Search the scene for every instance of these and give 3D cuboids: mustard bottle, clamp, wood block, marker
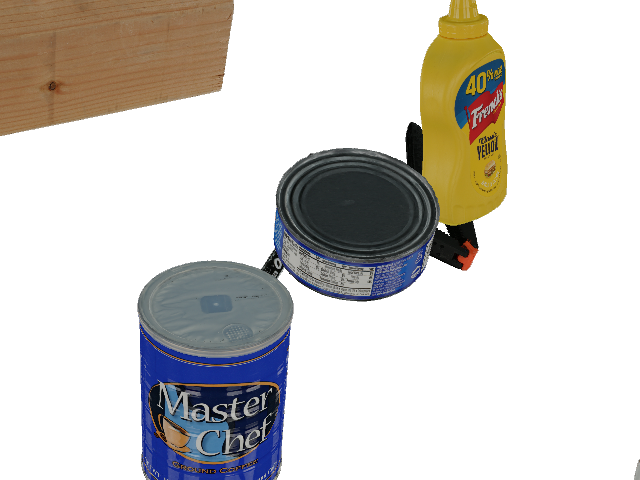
[{"bbox_3d":[0.123,-0.116,0.914,0.058,0.192,0.096,17,32,39],"label":"mustard bottle"},{"bbox_3d":[0.091,-0.046,1.174,0.164,0.210,0.036,-15,-37,-28],"label":"clamp"},{"bbox_3d":[-0.182,-0.159,0.846,0.205,0.091,0.090,-17,48,-33],"label":"wood block"},{"bbox_3d":[-0.035,0.012,1.006,0.020,0.121,0.020,30,-16,9],"label":"marker"}]

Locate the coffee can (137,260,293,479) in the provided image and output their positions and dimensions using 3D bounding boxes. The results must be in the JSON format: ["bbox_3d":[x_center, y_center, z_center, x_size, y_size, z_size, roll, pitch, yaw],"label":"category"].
[{"bbox_3d":[-0.074,0.099,0.739,0.103,0.140,0.103,3,32,-2],"label":"coffee can"}]

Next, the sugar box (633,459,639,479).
[{"bbox_3d":[0.206,0.187,0.498,0.048,0.093,0.176,-9,30,-20],"label":"sugar box"}]

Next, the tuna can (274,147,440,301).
[{"bbox_3d":[0.018,-0.009,0.564,0.086,0.034,0.086,4,44,-4],"label":"tuna can"}]
